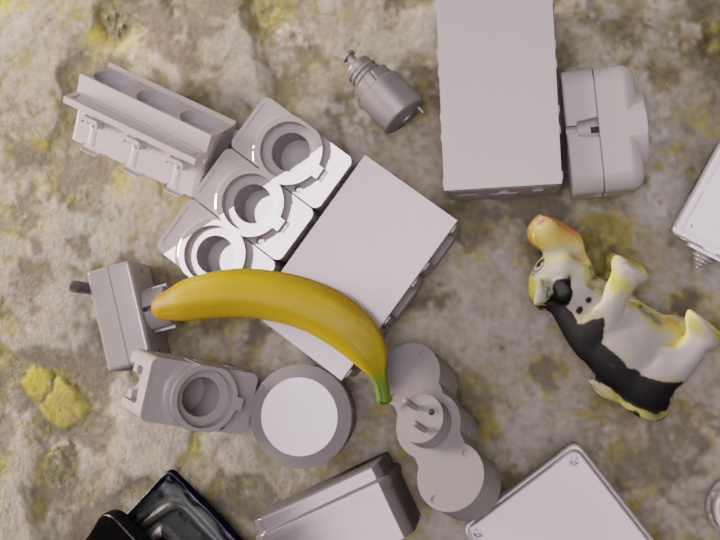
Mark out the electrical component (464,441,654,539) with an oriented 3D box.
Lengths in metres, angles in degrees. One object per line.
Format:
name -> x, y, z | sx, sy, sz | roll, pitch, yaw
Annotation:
electrical component -> 0.153, 0.203, 0.807 | 0.109, 0.056, 0.108 | -38, 81, 5

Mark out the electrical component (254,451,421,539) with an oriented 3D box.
electrical component -> -0.017, 0.191, 0.826 | 0.113, 0.078, 0.057 | -26, 85, 7

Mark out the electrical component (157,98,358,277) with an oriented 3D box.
electrical component -> -0.080, -0.050, 0.863 | 0.089, 0.062, 0.150 | 37, 93, 10

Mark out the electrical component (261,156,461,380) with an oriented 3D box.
electrical component -> 0.000, 0.000, 0.845 | 0.089, 0.062, 0.150 | 36, 92, 10

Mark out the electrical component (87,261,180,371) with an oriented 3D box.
electrical component -> -0.171, 0.033, 0.880 | 0.076, 0.047, 0.083 | -15, 83, 8

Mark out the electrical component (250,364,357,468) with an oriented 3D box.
electrical component -> -0.043, 0.114, 0.850 | 0.080, 0.051, 0.080 | -1, 86, 10

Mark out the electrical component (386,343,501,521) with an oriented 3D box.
electrical component -> 0.051, 0.115, 0.797 | 0.052, 0.074, 0.138 | -31, 57, 13

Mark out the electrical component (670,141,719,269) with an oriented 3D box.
electrical component -> 0.276, -0.044, 0.805 | 0.062, 0.061, 0.096 | 28, 99, 10

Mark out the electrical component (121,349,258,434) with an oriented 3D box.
electrical component -> -0.132, 0.096, 0.841 | 0.089, 0.056, 0.050 | 13, 88, -31

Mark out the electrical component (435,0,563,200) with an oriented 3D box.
electrical component -> 0.109, -0.133, 0.836 | 0.089, 0.062, 0.150 | -3, 85, 9

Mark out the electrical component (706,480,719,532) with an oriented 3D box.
electrical component -> 0.281, 0.177, 0.784 | 0.048, 0.062, 0.048 | -1, 86, 10

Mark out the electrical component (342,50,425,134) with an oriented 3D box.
electrical component -> 0.015, -0.145, 0.864 | 0.040, 0.040, 0.078 | -43, 80, 4

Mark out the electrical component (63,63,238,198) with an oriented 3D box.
electrical component -> -0.171, -0.113, 0.878 | 0.121, 0.078, 0.063 | 26, 119, 10

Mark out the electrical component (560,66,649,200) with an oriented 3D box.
electrical component -> 0.188, -0.105, 0.825 | 0.059, 0.054, 0.095 | -6, 85, 9
